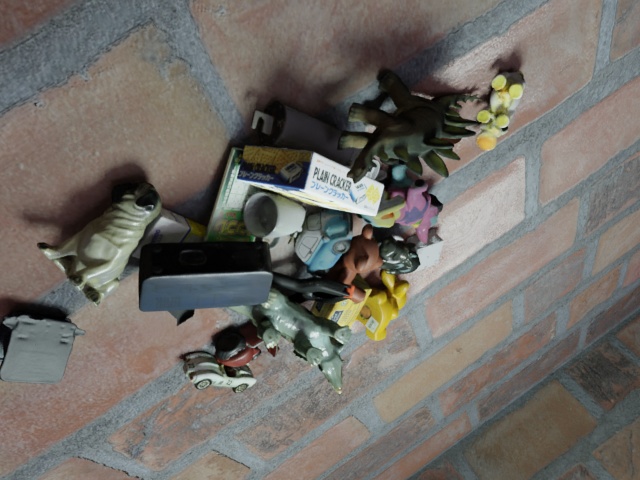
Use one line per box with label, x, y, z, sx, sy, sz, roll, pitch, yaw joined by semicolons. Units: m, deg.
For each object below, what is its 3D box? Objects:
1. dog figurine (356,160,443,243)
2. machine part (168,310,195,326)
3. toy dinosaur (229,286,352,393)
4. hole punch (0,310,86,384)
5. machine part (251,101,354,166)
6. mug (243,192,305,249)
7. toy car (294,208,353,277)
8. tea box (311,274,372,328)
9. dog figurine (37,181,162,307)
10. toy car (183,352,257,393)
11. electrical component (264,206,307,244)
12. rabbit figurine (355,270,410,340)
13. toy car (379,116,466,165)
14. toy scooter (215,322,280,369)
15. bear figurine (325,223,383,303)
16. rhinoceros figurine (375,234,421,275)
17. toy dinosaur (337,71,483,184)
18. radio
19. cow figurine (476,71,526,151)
dog figurine;0.181;-0.062;1.190;0.191;0.109;0.219;-33;144;-3
machine part;-0.284;0.110;1.056;0.084;0.039;0.138;-30;139;-19
toy dinosaur;-0.075;0.173;1.150;0.404;0.192;0.131;36;78;-16
hole punch;-0.501;0.180;0.935;0.142;0.092;0.115;23;82;-44
machine part;-0.022;-0.179;0.946;0.243;0.079;0.079;14;118;-43
mug;-0.078;-0.034;0.988;0.107;0.081;0.109;-5;110;-54
toy car;-0.002;-0.003;1.122;0.103;0.109;0.161;24;127;-18
tea box;0.044;0.166;1.332;0.098;0.068;0.169;-1;129;-37
dog figurine;-0.332;0.004;0.883;0.190;0.121;0.172;-43;178;-21
toy car;-0.233;0.308;1.253;0.056;0.074;0.201;-47;140;15
electrical component;-0.078;-0.035;1.064;0.102;0.045;0.078;7;124;-39
rabbit figurine;0.167;0.154;1.401;0.173;0.122;0.162;-12;128;-49
toy car;0.208;-0.211;1.106;0.202;0.053;0.089;-14;136;-21
toy scooter;-0.153;0.245;1.255;0.184;0.075;0.135;-31;139;-16
bear figurine;0.087;0.051;1.171;0.132;0.120;0.196;21;150;-23
rhinoceros figurine;0.179;0.039;1.261;0.190;0.112;0.073;30;73;-58
toy dinosaur;0.177;-0.208;0.975;0.471;0.199;0.105;-48;166;-44
radio;-0.200;0.063;0.945;0.230;0.073;0.131;-3;148;-18
cow figurine;0.389;-0.280;1.165;0.098;0.068;0.167;-42;155;-48
